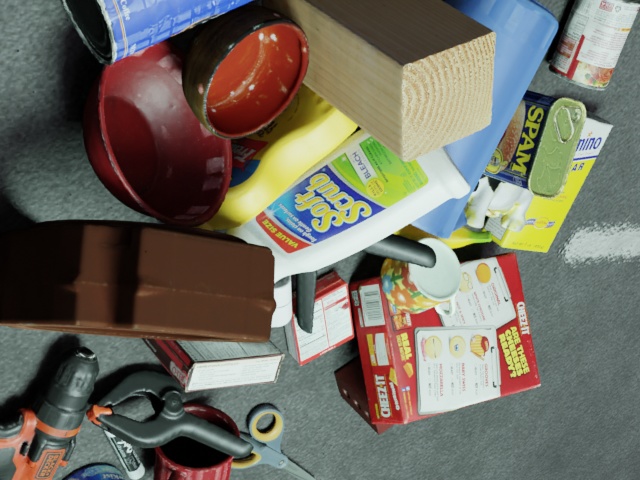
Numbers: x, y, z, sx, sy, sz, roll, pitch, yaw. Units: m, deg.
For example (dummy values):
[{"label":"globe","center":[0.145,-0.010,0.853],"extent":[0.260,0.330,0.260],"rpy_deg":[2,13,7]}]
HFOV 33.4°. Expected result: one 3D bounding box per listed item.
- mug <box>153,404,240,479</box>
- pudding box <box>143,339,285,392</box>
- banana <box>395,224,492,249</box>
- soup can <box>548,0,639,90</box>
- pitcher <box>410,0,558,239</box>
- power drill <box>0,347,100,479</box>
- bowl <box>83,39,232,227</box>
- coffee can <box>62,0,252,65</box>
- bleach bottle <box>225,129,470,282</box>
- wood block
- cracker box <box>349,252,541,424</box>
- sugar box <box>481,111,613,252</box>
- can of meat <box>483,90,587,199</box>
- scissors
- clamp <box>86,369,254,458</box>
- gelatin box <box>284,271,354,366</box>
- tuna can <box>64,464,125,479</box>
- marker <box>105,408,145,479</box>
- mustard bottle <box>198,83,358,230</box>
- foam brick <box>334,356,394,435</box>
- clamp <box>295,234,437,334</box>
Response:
[{"label":"mug","center":[-0.138,0.243,1.130],"extent":[0.117,0.093,0.081],"rpy_deg":[-64,168,-52]},{"label":"pudding box","center":[-0.106,0.108,1.062],"extent":[0.113,0.090,0.039],"rpy_deg":[-2,121,-39]},{"label":"banana","center":[0.094,-0.015,1.156],"extent":[0.197,0.037,0.070],"rpy_deg":[7,158,-37]},{"label":"soup can","center":[0.298,-0.223,1.157],"extent":[0.068,0.069,0.102],"rpy_deg":[-4,123,-38]},{"label":"pitcher","center":[0.118,-0.137,1.040],"extent":[0.243,0.145,0.149],"rpy_deg":[-61,159,10]},{"label":"power drill","center":[-0.305,0.173,0.971],"extent":[0.187,0.057,0.184],"rpy_deg":[10,114,-43]},{"label":"bowl","center":[-0.142,-0.083,0.874],"extent":[0.055,0.162,0.162],"rpy_deg":[-14,151,31]},{"label":"coffee can","center":[-0.118,-0.205,0.799],"extent":[0.140,0.103,0.103],"rpy_deg":[-29,135,-19]},{"label":"bleach bottle","center":[0.005,-0.018,0.973],"extent":[0.251,0.102,0.068],"rpy_deg":[-34,166,10]},{"label":"wood block","center":[0.043,-0.162,0.888],"extent":[0.090,0.206,0.090],"rpy_deg":[-25,134,-23]},{"label":"cracker box","center":[0.144,0.111,1.231],"extent":[0.213,0.072,0.164],"rpy_deg":[-8,87,-36]},{"label":"sugar box","center":[0.270,-0.073,1.267],"extent":[0.093,0.048,0.176],"rpy_deg":[5,119,-42]},{"label":"can of meat","center":[0.213,-0.103,1.091],"extent":[0.057,0.084,0.102],"rpy_deg":[6,104,-40]},{"label":"scissors","center":[-0.043,0.247,1.278],"extent":[0.201,0.016,0.096],"rpy_deg":[23,105,-47]},{"label":"clamp","center":[-0.145,0.176,1.077],"extent":[0.171,0.120,0.039],"rpy_deg":[-12,159,-28]},{"label":"gelatin box","center":[-0.003,0.086,1.176],"extent":[0.073,0.030,0.089],"rpy_deg":[-27,134,-20]},{"label":"tuna can","center":[-0.240,0.278,1.125],"extent":[0.086,0.034,0.086],"rpy_deg":[-22,133,-26]},{"label":"marker","center":[-0.208,0.208,1.108],"extent":[0.020,0.020,0.121],"rpy_deg":[-32,136,-17]},{"label":"mustard bottle","center":[-0.062,-0.066,0.958],"extent":[0.191,0.096,0.058],"rpy_deg":[-42,127,-3]},{"label":"foam brick","center":[0.063,0.182,1.269],"extent":[0.051,0.078,0.053],"rpy_deg":[-33,137,-18]},{"label":"clamp","center":[-0.007,0.001,1.065],"extent":[0.165,0.036,0.209],"rpy_deg":[-37,119,20]}]
